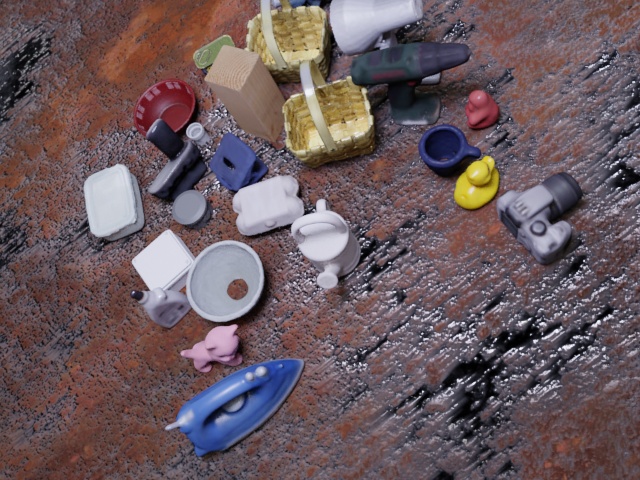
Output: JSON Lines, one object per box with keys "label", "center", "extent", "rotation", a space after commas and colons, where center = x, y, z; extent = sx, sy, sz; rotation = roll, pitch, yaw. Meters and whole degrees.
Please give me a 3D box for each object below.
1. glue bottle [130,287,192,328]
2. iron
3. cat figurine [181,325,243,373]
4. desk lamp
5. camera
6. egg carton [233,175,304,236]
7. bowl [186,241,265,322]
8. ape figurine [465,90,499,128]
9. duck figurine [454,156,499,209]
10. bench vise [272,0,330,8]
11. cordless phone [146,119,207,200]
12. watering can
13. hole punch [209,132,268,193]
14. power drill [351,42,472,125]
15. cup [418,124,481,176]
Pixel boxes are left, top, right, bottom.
{"label": "glue bottle", "center": [-0.322, 0.125, 1.133], "extent": [0.078, 0.173, 0.037], "rotation": [-43, 65, -2]}
{"label": "iron", "center": [-0.154, 0.284, 1.045], "extent": [0.258, 0.142, 0.118], "rotation": [-36, 65, 1]}
{"label": "cat figurine", "center": [-0.204, 0.207, 1.101], "extent": [0.127, 0.118, 0.067], "rotation": [-17, 67, 10]}
{"label": "desk lamp", "center": [0.141, -0.421, 1.176], "extent": [0.202, 0.214, 0.118], "rotation": [2, 71, 17]}
{"label": "camera", "center": [0.409, -0.053, 1.028], "extent": [0.137, 0.101, 0.143], "rotation": [-35, 65, 2]}
{"label": "egg carton", "center": [-0.108, -0.070, 1.200], "extent": [0.150, 0.069, 0.107], "rotation": [-19, 67, 9]}
{"label": "bowl", "center": [-0.181, 0.090, 1.160], "extent": [0.167, 0.075, 0.167], "rotation": [-5, 69, 14]}
{"label": "ape figurine", "center": [0.316, -0.266, 1.137], "extent": [0.076, 0.092, 0.078], "rotation": [26, 80, 23]}
{"label": "duck figurine", "center": [0.298, -0.114, 1.090], "extent": [0.077, 0.086, 0.104], "rotation": [37, 84, 24]}
{"label": "bench vise", "center": [-0.015, -0.596, 1.280], "extent": [0.207, 0.220, 0.121], "rotation": [-46, 65, -3]}
{"label": "cordless phone", "center": [-0.341, -0.174, 1.241], "extent": [0.094, 0.185, 0.148], "rotation": [27, 80, 23]}
{"label": "watering can", "center": [0.012, 0.003, 1.070], "extent": [0.101, 0.194, 0.172], "rotation": [-31, 65, 4]}
{"label": "hole punch", "center": [-0.183, -0.162, 1.243], "extent": [0.108, 0.091, 0.101], "rotation": [41, 86, 25]}
{"label": "power drill", "center": [0.183, -0.311, 1.127], "extent": [0.229, 0.209, 0.075], "rotation": [3, 72, 17]}
{"label": "cup", "center": [0.255, -0.163, 1.115], "extent": [0.117, 0.095, 0.092], "rotation": [12, 74, 20]}
